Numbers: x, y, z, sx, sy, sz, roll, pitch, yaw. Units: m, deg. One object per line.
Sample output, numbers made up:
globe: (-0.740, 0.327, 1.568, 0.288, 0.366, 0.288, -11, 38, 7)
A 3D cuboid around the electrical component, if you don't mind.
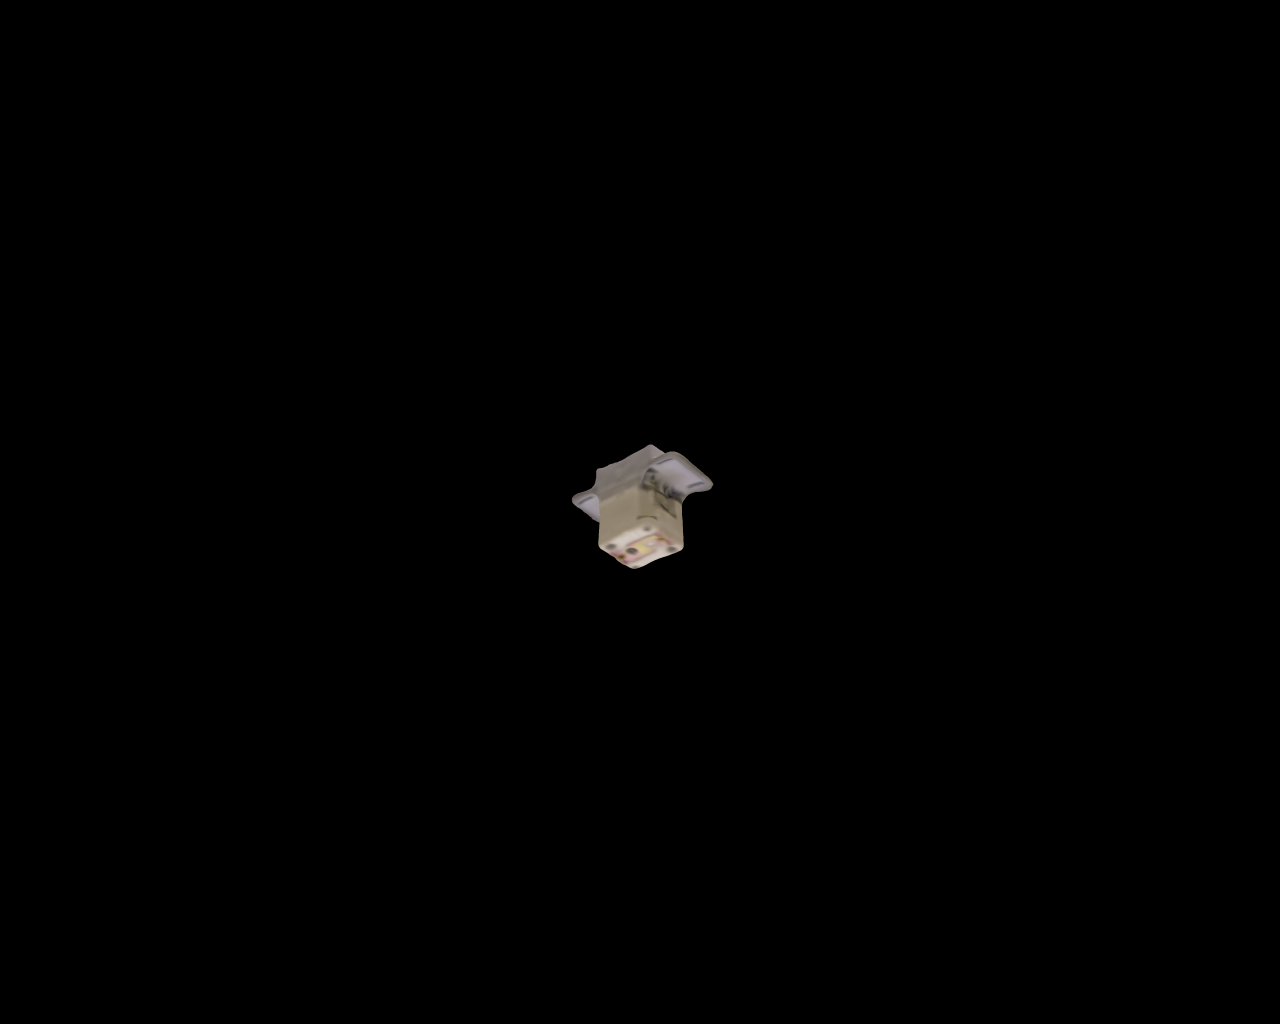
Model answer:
electrical component: (0.001, -0.003, 0.650, 0.081, 0.064, 0.042, -24, -41, 31)
